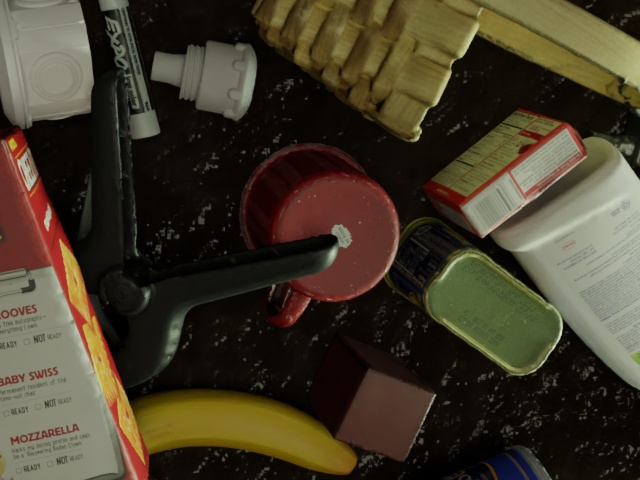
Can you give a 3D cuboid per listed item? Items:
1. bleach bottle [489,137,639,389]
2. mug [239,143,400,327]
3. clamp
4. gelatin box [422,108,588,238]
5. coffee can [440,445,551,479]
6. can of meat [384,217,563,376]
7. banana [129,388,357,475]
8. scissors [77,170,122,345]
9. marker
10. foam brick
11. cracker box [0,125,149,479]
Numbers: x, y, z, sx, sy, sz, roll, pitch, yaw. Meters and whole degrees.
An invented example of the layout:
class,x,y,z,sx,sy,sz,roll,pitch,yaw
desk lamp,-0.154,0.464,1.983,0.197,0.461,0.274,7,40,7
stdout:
class,x,y,z,sx,sy,sz,roll,pitch,yaw
bleach bottle,0.220,0.054,0.742,0.102,0.068,0.250,-34,112,9
mug,-0.004,0.001,0.668,0.093,0.081,0.117,26,96,-17
clamp,-0.115,0.014,0.624,0.164,0.036,0.210,45,111,-7
gelatin box,0.118,-0.044,0.690,0.089,0.073,0.030,-38,109,-3
coffee can,0.094,0.214,0.729,0.140,0.103,0.103,-21,106,-7
can of meat,0.100,0.037,0.699,0.102,0.084,0.057,35,93,-18
banana,-0.073,0.130,0.697,0.197,0.037,0.069,-3,74,-20
scissors,-0.167,0.022,0.671,0.096,0.016,0.202,-6,104,-12
marker,-0.120,-0.122,0.646,0.020,0.020,0.121,-14,105,-9
foam brick,0.032,0.103,0.702,0.053,0.078,0.051,23,95,-17
cracker box,-0.205,0.065,0.581,0.164,0.072,0.213,-19,105,-3
